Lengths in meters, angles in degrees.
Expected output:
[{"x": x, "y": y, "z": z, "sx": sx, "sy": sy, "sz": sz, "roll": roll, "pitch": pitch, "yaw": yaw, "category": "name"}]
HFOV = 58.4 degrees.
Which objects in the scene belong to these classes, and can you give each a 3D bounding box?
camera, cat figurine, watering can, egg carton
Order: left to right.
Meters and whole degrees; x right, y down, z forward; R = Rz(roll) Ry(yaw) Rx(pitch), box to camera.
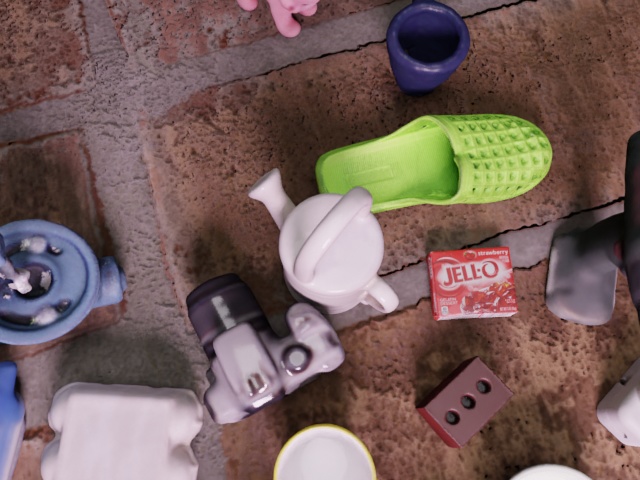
[{"x": -0.189, "y": 0.195, "z": 0.554, "sx": 0.150, "sy": 0.069, "sz": 0.107, "roll": 3, "pitch": 74, "yaw": 0, "category": "egg carton"}, {"x": -0.065, "y": 0.094, "z": 0.569, "sx": 0.143, "sy": 0.101, "sz": 0.136, "roll": -28, "pitch": 76, "yaw": -9, "category": "camera"}, {"x": -0.042, "y": -0.309, "z": 0.676, "sx": 0.127, "sy": 0.118, "sz": 0.067, "roll": 34, "pitch": 76, "yaw": 8, "category": "cat figurine"}, {"x": 0.004, "y": 0.004, "z": 0.548, "sx": 0.172, "sy": 0.194, "sz": 0.101, "roll": 20, "pitch": 75, "yaw": 5, "category": "watering can"}]

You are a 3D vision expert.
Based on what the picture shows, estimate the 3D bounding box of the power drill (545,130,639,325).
[{"x": 0.292, "y": 0.019, "z": 0.542, "sx": 0.075, "sy": 0.208, "sz": 0.230, "roll": 12, "pitch": 74, "yaw": 3, "category": "power drill"}]

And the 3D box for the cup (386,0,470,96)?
[{"x": 0.116, "y": -0.223, "z": 0.667, "sx": 0.091, "sy": 0.095, "sz": 0.118, "roll": -6, "pitch": 74, "yaw": -3, "category": "cup"}]

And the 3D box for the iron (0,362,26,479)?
[{"x": -0.364, "y": 0.229, "z": 0.503, "sx": 0.118, "sy": 0.141, "sz": 0.258, "roll": 6, "pitch": 74, "yaw": 1, "category": "iron"}]

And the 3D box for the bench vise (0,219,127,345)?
[{"x": -0.301, "y": 0.052, "z": 0.514, "sx": 0.207, "sy": 0.220, "sz": 0.121, "roll": -32, "pitch": 77, "yaw": -9, "category": "bench vise"}]
